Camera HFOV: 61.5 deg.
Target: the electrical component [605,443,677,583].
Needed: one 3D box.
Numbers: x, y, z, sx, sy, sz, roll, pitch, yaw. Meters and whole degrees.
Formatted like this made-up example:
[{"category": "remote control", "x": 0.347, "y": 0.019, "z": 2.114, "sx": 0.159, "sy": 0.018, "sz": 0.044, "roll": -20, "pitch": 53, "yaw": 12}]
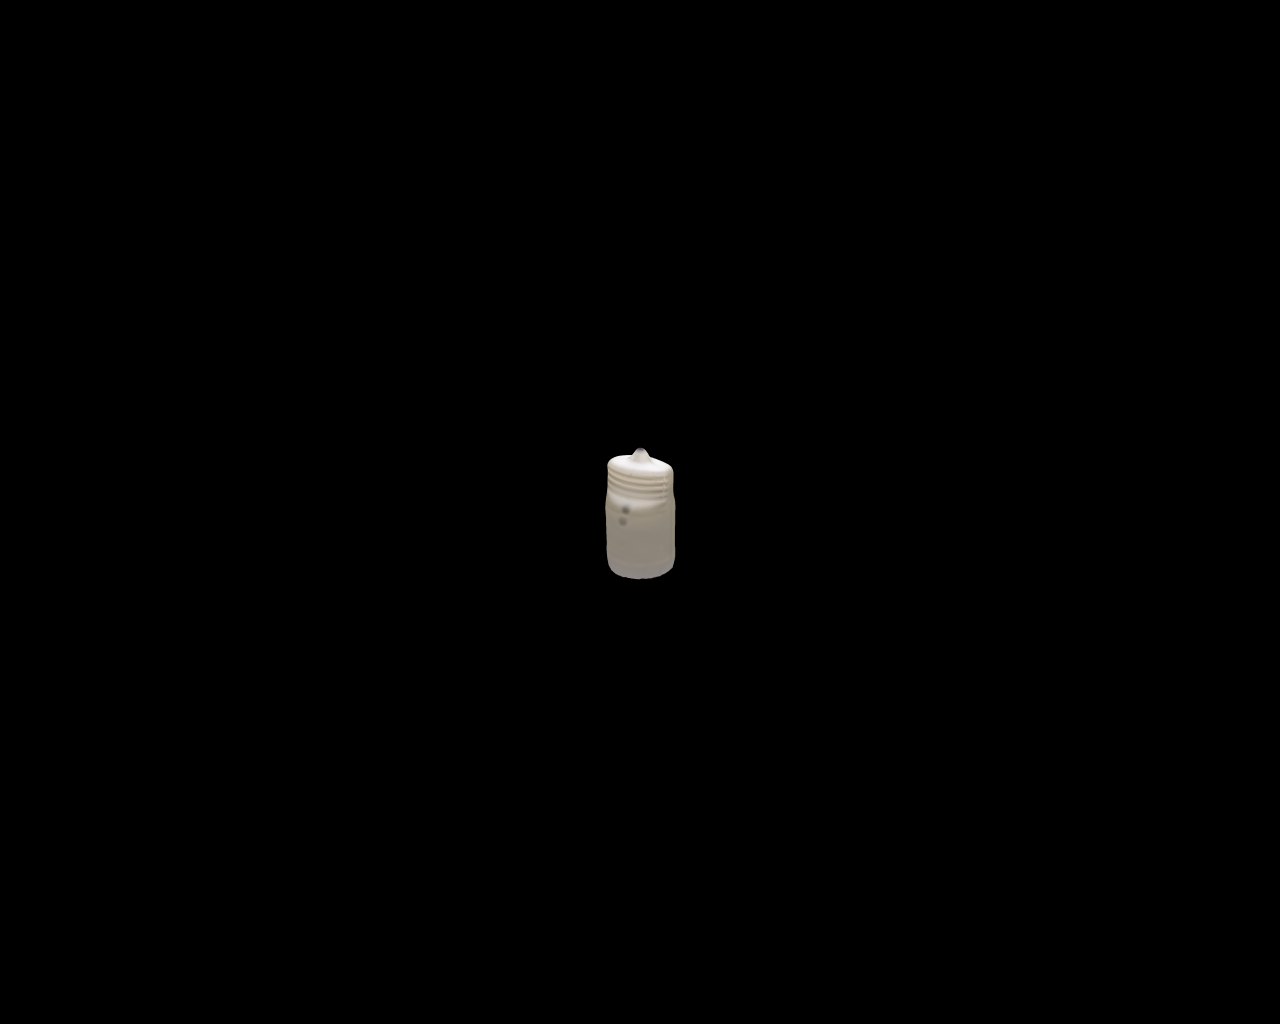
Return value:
[{"category": "electrical component", "x": 0.001, "y": -0.003, "z": 0.650, "sx": 0.043, "sy": 0.080, "sz": 0.043, "roll": 0, "pitch": 25, "yaw": 0}]
